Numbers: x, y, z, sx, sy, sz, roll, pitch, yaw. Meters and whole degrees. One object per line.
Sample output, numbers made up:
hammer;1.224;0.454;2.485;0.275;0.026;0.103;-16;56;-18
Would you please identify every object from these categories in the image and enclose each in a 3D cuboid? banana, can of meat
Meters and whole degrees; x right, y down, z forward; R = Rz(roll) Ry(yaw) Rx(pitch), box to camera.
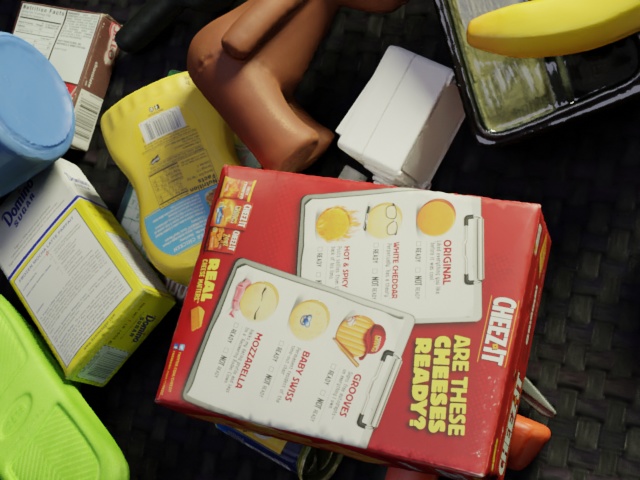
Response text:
banana;0.182;-0.157;0.625;0.198;0.037;0.069;-37;82;16
can of meat;-0.017;0.105;0.741;0.084;0.057;0.102;24;88;28

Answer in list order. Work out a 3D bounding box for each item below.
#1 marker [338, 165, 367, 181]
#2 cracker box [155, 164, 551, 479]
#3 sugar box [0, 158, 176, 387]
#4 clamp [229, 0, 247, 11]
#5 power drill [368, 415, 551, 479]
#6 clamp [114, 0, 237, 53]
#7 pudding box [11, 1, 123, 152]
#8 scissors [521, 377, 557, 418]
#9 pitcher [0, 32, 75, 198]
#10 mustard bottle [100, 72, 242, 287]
marker;-0.005;0.001;0.779;0.020;0.020;0.121;34;93;26
cracker box;0.022;0.050;0.667;0.214;0.072;0.164;9;75;22
sugar box;-0.191;0.020;0.827;0.093;0.048;0.176;-48;53;10
clamp;0.005;-0.224;0.812;0.165;0.036;0.210;33;95;25
power drill;0.078;0.193;0.680;0.185;0.057;0.187;21;88;26
clamp;-0.100;-0.223;0.839;0.172;0.039;0.120;-11;77;39
pudding box;-0.223;-0.138;0.893;0.090;0.039;0.113;14;83;27
scissors;0.069;0.060;0.736;0.096;0.016;0.202;-36;67;14
pitcher;-0.314;-0.058;0.839;0.243;0.144;0.149;-24;86;28
mustard bottle;-0.088;-0.024;0.783;0.096;0.058;0.192;-24;72;4
